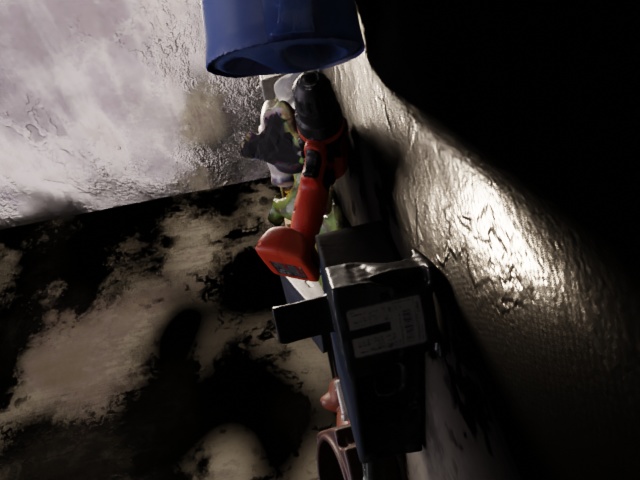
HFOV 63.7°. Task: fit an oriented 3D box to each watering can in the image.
[{"bbox_3d":[-0.089,-0.265,1.344,0.354,0.104,0.221,-71,-30,-67],"label":"watering can"}]

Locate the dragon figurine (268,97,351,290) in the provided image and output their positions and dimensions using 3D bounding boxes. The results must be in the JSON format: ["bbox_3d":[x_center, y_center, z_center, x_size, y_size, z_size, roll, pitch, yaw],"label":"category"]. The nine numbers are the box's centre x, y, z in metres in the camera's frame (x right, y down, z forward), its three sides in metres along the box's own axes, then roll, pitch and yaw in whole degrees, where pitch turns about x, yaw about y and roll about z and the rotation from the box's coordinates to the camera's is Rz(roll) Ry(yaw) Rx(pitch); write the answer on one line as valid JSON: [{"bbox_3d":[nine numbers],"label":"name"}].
[{"bbox_3d":[0.003,-0.042,0.838,0.245,0.123,0.404,31,136,62],"label":"dragon figurine"}]

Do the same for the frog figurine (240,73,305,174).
[{"bbox_3d":[-0.027,-0.176,0.747,0.163,0.123,0.134,-59,-5,-44],"label":"frog figurine"}]
